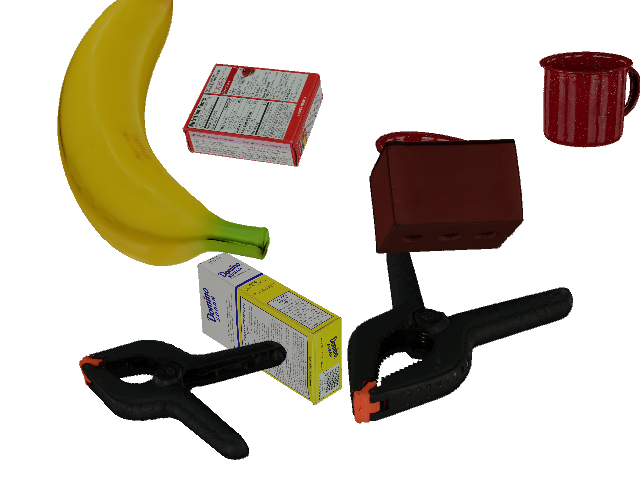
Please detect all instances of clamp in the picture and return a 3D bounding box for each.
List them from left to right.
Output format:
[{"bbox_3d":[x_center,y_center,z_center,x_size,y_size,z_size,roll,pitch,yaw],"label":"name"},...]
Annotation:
[{"bbox_3d":[-0.114,0.114,0.894,0.172,0.039,0.120,15,38,18],"label":"clamp"},{"bbox_3d":[0.077,0.067,0.831,0.165,0.036,0.209,22,40,34],"label":"clamp"}]

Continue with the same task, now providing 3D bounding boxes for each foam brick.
[{"bbox_3d":[0.072,-0.025,0.621,0.078,0.051,0.053,-2,-19,-9],"label":"foam brick"}]

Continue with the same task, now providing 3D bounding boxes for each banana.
[{"bbox_3d":[-0.081,-0.051,0.466,0.069,0.037,0.198,-6,46,-18],"label":"banana"}]

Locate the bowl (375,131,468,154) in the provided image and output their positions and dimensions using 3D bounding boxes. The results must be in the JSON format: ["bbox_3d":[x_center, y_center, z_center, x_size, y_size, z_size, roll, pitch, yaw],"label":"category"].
[{"bbox_3d":[0.141,-0.079,1.279,0.162,0.055,0.162,8,24,-4],"label":"bowl"}]

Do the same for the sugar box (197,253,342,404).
[{"bbox_3d":[-0.053,0.087,1.098,0.048,0.093,0.176,-26,40,-35],"label":"sugar box"}]

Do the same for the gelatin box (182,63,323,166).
[{"bbox_3d":[-0.050,-0.096,0.808,0.089,0.073,0.030,8,-36,16],"label":"gelatin box"}]

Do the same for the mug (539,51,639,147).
[{"bbox_3d":[0.284,-0.149,1.113,0.117,0.081,0.093,-14,24,-25],"label":"mug"}]
